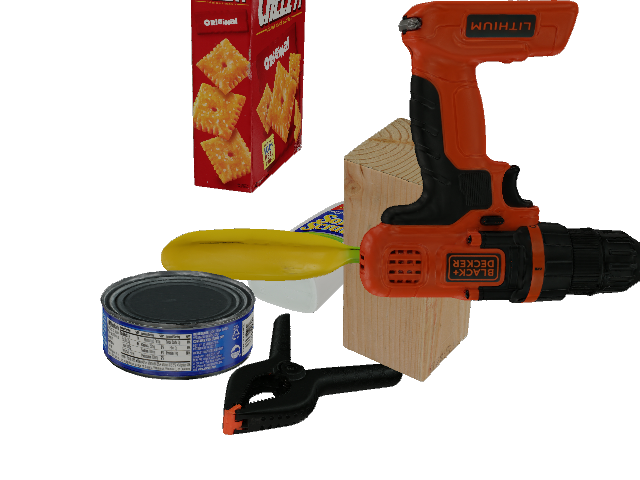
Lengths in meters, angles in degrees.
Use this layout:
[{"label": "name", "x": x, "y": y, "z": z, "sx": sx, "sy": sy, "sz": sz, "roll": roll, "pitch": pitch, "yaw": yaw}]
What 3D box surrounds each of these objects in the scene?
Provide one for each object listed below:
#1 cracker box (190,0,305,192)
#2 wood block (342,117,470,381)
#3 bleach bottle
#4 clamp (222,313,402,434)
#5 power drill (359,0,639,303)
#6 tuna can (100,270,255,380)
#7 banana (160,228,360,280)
[{"label": "cracker box", "x": -0.067, "y": -0.174, "z": 1.065, "sx": 0.072, "sy": 0.214, "sz": 0.164, "roll": 9, "pitch": 22, "yaw": 15}, {"label": "wood block", "x": 0.080, "y": 0.009, "z": 0.950, "sx": 0.091, "sy": 0.206, "sz": 0.090, "roll": 22, "pitch": 41, "yaw": 29}, {"label": "bleach bottle", "x": 0.018, "y": -0.004, "z": 1.329, "sx": 0.103, "sy": 0.068, "sz": 0.250, "roll": 16, "pitch": 36, "yaw": 27}, {"label": "clamp", "x": -0.022, "y": 0.147, "z": 1.107, "sx": 0.165, "sy": 0.036, "sz": 0.209, "roll": 17, "pitch": 28, "yaw": 23}, {"label": "power drill", "x": 0.117, "y": -0.053, "z": 0.663, "sx": 0.184, "sy": 0.188, "sz": 0.057, "roll": 0, "pitch": 7, "yaw": -7}, {"label": "tuna can", "x": -0.080, "y": 0.047, "z": 0.601, "sx": 0.086, "sy": 0.034, "sz": 0.086, "roll": 2, "pitch": 18, "yaw": -1}, {"label": "banana", "x": -0.059, "y": 0.014, "z": 0.802, "sx": 0.198, "sy": 0.037, "sz": 0.069, "roll": 1, "pitch": -15, "yaw": 33}]
